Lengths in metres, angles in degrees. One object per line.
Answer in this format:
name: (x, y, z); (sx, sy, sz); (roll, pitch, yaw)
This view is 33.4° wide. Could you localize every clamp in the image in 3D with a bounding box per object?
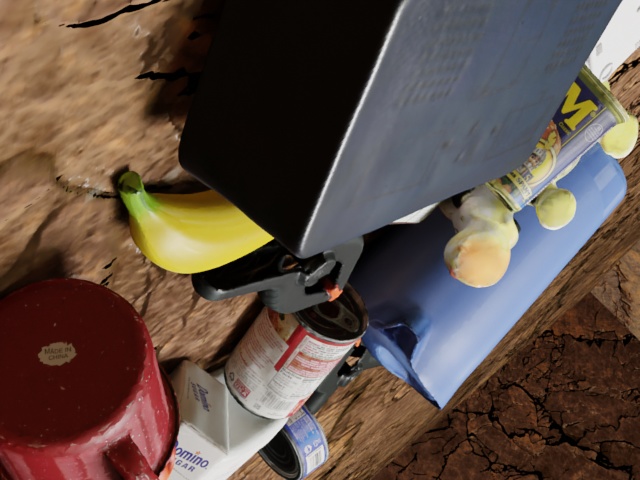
clamp: (0.014, 0.134, 1.074); (0.164, 0.036, 0.210); (-39, 163, -14)
clamp: (-0.004, 0.001, 0.661); (0.120, 0.039, 0.171); (-37, 165, 8)

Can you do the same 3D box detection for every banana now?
banana: (-0.026, -0.027, 0.532); (0.197, 0.037, 0.070); (-28, 159, -45)

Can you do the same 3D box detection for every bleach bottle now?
bleach bottle: (-0.123, 0.200, 0.862); (0.102, 0.068, 0.251); (-24, 158, -49)

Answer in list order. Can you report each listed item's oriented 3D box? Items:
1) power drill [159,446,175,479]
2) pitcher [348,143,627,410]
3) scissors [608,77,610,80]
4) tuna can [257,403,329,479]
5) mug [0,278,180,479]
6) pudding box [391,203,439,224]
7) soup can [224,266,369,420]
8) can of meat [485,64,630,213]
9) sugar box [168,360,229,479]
power drill: (-0.173, 0.153, 0.571); (0.187, 0.057, 0.185); (-34, 180, -24)
pitcher: (0.128, 0.009, 0.872); (0.242, 0.149, 0.145); (-44, 131, -6)
scissors: (0.252, -0.163, 0.913); (0.096, 0.016, 0.202); (-26, 158, -51)
tuna can: (-0.033, 0.181, 0.993); (0.033, 0.086, 0.086); (-32, 162, -31)
mug: (-0.105, 0.077, 0.474); (0.093, 0.117, 0.081); (-33, 158, -19)
pudding box: (0.077, -0.060, 0.703); (0.114, 0.039, 0.090); (-49, 165, 14)
soup can: (-0.019, 0.076, 0.773); (0.068, 0.068, 0.102); (-25, 157, -50)
can of meat: (0.110, -0.078, 0.615); (0.084, 0.102, 0.057); (-42, 180, 8)
sugar box: (-0.133, 0.166, 0.709); (0.176, 0.048, 0.093); (-49, -163, 11)
